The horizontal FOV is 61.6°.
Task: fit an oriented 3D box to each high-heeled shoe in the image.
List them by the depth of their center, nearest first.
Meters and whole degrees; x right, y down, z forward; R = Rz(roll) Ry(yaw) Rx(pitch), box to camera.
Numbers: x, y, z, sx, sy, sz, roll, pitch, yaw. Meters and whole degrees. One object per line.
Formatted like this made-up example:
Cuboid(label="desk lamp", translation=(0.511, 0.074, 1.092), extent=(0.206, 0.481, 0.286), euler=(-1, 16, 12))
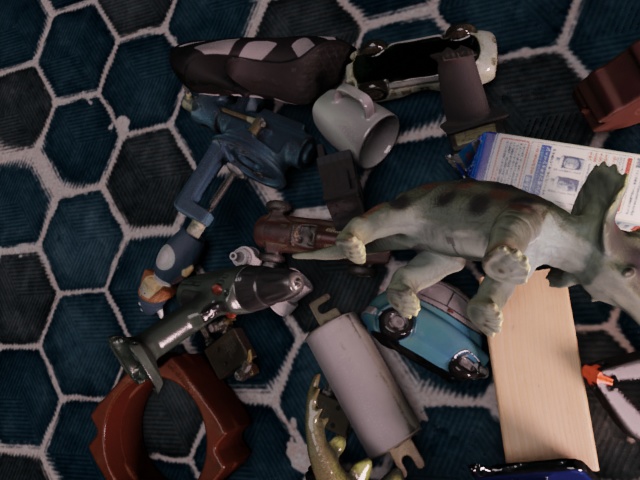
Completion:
Cuboid(label="high-heeled shoe", translation=(-0.074, -0.244, 0.729), extent=(0.145, 0.249, 0.086), euler=(36, 135, 28))

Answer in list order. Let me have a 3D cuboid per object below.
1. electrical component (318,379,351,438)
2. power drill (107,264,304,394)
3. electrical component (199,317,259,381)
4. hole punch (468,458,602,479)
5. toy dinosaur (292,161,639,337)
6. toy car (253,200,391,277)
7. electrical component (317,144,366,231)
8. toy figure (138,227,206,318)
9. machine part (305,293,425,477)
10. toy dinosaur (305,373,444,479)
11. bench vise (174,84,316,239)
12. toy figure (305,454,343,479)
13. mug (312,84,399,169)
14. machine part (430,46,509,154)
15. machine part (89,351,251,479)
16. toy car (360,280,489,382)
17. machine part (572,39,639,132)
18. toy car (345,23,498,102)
Cuboid(label="electrical component", translation=(0.018, 0.231, 0.717), extent=(0.063, 0.021, 0.094), euler=(16, 89, 22))
Cuboid(label="power drill", translation=(-0.154, 0.098, 0.690), extent=(0.232, 0.207, 0.085), euler=(-5, 122, 50))
Cuboid(label="electrical component", translation=(-0.130, 0.156, 0.771), extent=(0.078, 0.045, 0.102), euler=(-31, 74, 14))
Cuboid(label="hole punch", translation=(0.222, 0.280, 0.535), extent=(0.116, 0.142, 0.092), euler=(-20, 45, 36))
Cuboid(label="toy dinosaur", translation=(0.157, -0.010, 0.576), extent=(0.405, 0.192, 0.131), euler=(15, 133, 42))
Cuboid(label="toy car", translation=(-0.002, -0.002, 0.739), extent=(0.202, 0.053, 0.089), euler=(9, 84, 23))
Cuboid(label="electrical component", translation=(0.027, -0.078, 0.699), extent=(0.048, 0.074, 0.119), euler=(-13, 49, 8))
Cuboid(label="toy figure", translation=(-0.235, 0.051, 0.821), extent=(0.154, 0.057, 0.064), euler=(-53, 31, 9))
Cuboid(label="machine part", translation=(0.053, 0.180, 0.681), extent=(0.079, 0.079, 0.243), euler=(-35, 74, 14))
Cuboid(label="toy dinosaur", translation=(0.101, 0.366, 0.579), extent=(0.198, 0.105, 0.471), euler=(-41, 97, -21))
Cuboid(label="bench vise", translation=(-0.135, -0.118, 0.758), extent=(0.224, 0.128, 0.240), euler=(29, 78, 6))
Cuboid(label="toy figure", translation=(0.023, 0.367, 0.669), extent=(0.089, 0.082, 0.180), euler=(-23, 83, 37))
Cuboid(label="mug", translation=(0.038, -0.160, 0.714), extent=(0.107, 0.109, 0.081), euler=(37, 76, 28))
Cuboid(label="machine part", translation=(0.180, -0.171, 0.659), extent=(0.084, 0.138, 0.039), euler=(-15, 34, 23))
Cuboid(label="machine part", translation=(-0.213, 0.276, 0.768), extent=(0.201, 0.087, 0.202), euler=(-47, 69, 10))
Cuboid(label="toy car", translation=(0.136, 0.099, 0.648), extent=(0.162, 0.109, 0.103), euler=(27, 76, 13))
Cuboid(label="machine part", translation=(0.360, -0.171, 0.553), extent=(0.179, 0.179, 0.056), euler=(-22, 80, 17))
Cuboid(label="toy car", translation=(0.130, -0.230, 0.712), extent=(0.202, 0.056, 0.073), euler=(-2, 81, 23))
